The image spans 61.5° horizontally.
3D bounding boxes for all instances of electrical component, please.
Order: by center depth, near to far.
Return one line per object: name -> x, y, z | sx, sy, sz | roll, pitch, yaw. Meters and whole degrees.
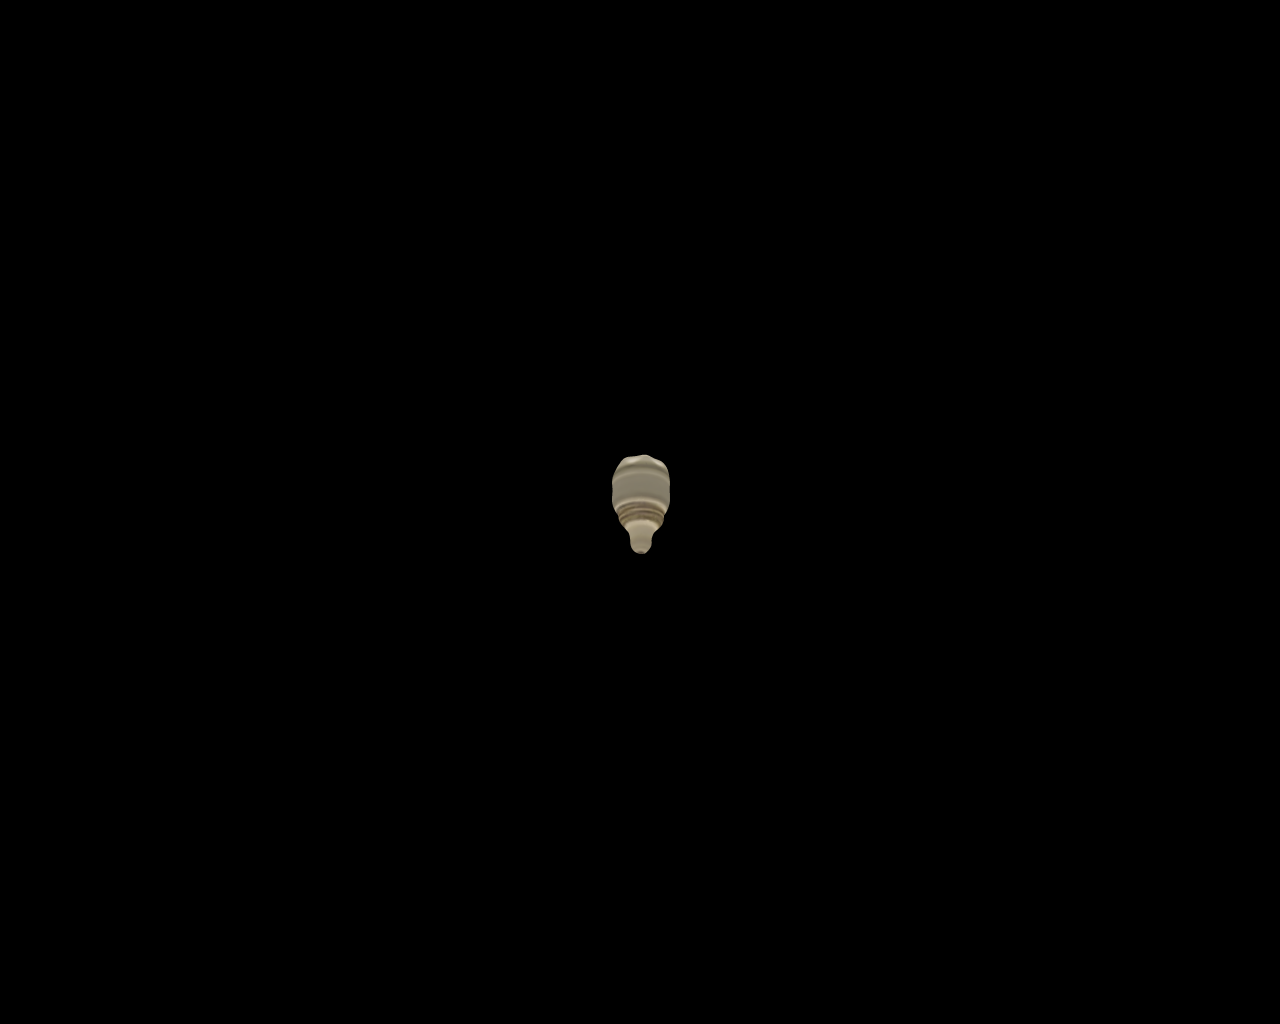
electrical component -> 0.001, -0.003, 0.650 | 0.035, 0.061, 0.035 | 0, -27, 0
